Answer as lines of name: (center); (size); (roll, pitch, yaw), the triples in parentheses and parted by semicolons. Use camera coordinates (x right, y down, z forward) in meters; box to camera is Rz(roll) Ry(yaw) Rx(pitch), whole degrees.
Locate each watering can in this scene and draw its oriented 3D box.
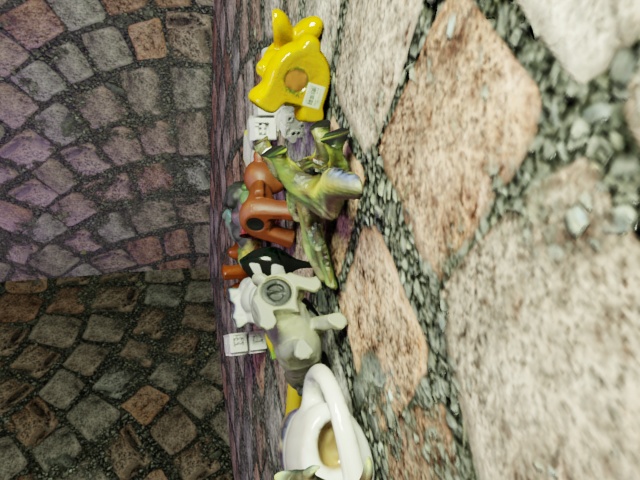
watering can: (0.020, 0.350, 0.704); (0.221, 0.104, 0.353); (127, 134, -64)

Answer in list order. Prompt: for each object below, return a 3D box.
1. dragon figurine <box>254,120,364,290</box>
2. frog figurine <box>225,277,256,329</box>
dragon figurine: (0.002, -0.038, 0.764); (0.417, 0.122, 0.238); (-122, 16, -63)
frog figurine: (-0.153, 0.152, 1.324); (0.158, 0.121, 0.140); (-25, 53, 34)
